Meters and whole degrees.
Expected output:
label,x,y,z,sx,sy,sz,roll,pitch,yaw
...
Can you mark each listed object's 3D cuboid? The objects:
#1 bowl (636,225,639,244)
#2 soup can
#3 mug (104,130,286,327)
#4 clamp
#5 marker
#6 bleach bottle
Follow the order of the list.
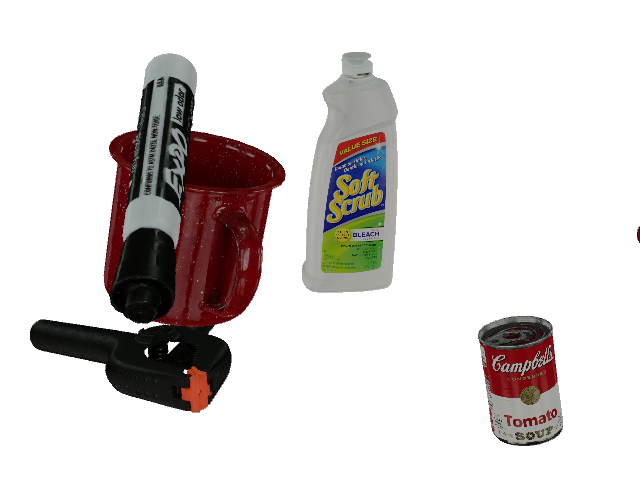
label,x,y,z,sx,sy,sz,roll,pitch,yaw
bowl,0.421,0.023,1.147,0.162,0.055,0.162,-1,25,0
soup can,0.186,0.130,0.989,0.068,0.102,0.068,-10,17,3
mug,-0.064,-0.002,0.563,0.093,0.081,0.117,-5,27,-36
clamp,-0.120,0.084,0.838,0.164,0.036,0.210,-11,16,-30
marker,-0.052,-0.020,0.345,0.020,0.020,0.121,0,43,-3
bleach bottle,0.029,-0.071,1.115,0.102,0.251,0.068,-2,25,-3
